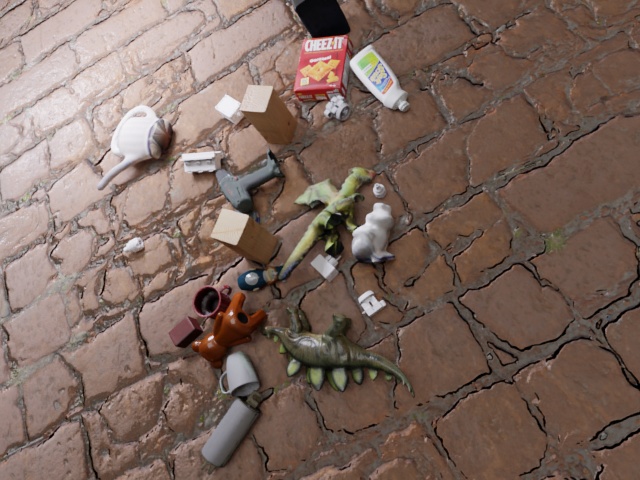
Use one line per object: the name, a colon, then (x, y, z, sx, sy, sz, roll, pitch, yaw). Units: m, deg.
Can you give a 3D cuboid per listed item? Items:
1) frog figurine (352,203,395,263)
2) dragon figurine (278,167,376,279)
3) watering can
frog figurine: (0.144, -0.019, 1.404, 0.138, 0.160, 0.122, -2, -6, -42)
dragon figurine: (0.005, -0.076, 1.503, 0.411, 0.120, 0.247, -36, 38, -3)
watering can: (-0.648, -0.324, 1.818, 0.224, 0.353, 0.102, 5, -20, 21)
